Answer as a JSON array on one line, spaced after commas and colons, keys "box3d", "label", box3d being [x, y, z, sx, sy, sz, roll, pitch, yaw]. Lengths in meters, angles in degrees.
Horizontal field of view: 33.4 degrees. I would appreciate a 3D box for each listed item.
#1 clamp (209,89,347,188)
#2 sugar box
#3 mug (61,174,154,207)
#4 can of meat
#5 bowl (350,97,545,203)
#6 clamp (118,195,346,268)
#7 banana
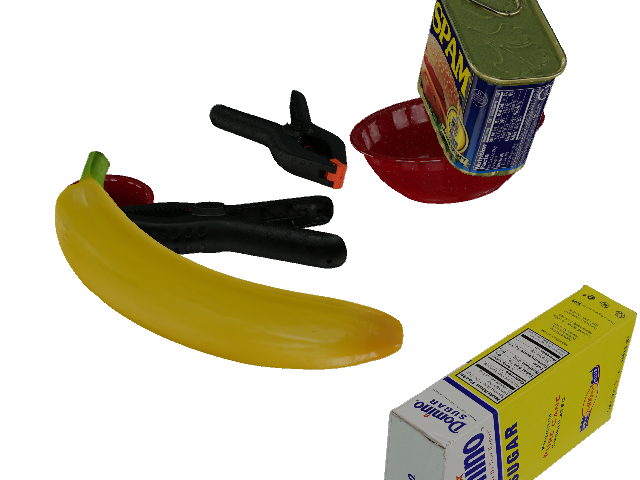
[{"box3d": [-0.038, -0.108, 1.127, 0.120, 0.039, 0.172, -15, 39, -24], "label": "clamp"}, {"box3d": [0.112, 0.104, 0.626, 0.048, 0.093, 0.175, 30, 44, 35], "label": "sugar box"}, {"box3d": [-0.217, -0.003, 1.074, 0.093, 0.081, 0.117, 9, 33, 8], "label": "mug"}, {"box3d": [0.098, -0.101, 0.641, 0.057, 0.102, 0.084, -7, -38, -12], "label": "can of meat"}, {"box3d": [0.108, -0.074, 0.896, 0.162, 0.055, 0.162, -9, 25, 4], "label": "bowl"}, {"box3d": [-0.080, -0.008, 0.820, 0.210, 0.036, 0.164, -1, 13, -10], "label": "clamp"}, {"box3d": [-0.059, 0.016, 0.496, 0.198, 0.069, 0.037, 30, -26, 22], "label": "banana"}]
